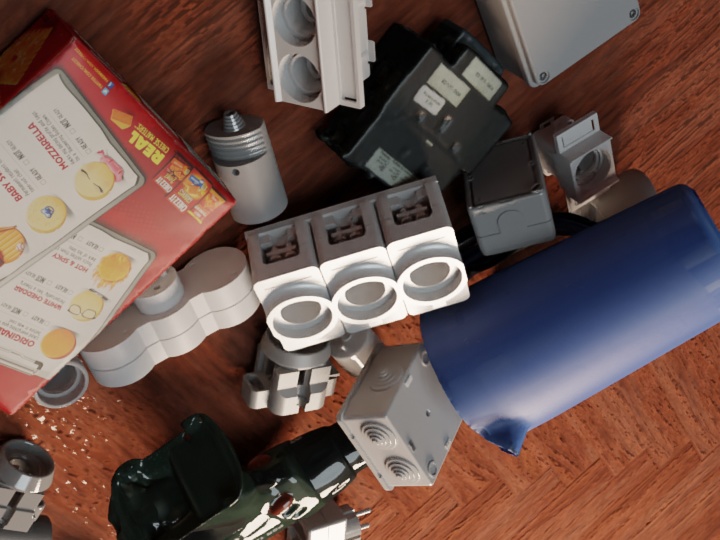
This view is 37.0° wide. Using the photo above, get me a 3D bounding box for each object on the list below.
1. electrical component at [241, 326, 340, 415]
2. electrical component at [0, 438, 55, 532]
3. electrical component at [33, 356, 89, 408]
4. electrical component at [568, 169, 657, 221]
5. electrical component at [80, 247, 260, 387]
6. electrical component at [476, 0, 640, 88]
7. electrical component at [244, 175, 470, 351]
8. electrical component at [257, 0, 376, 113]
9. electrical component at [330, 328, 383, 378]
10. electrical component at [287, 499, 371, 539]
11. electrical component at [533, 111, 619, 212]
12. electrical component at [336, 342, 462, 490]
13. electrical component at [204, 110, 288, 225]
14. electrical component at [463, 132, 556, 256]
[{"bbox_3d":[-0.055,0.077,0.874,0.078,0.058,0.057,-7,124,-29],"label":"electrical component"},{"bbox_3d":[-0.261,0.161,0.806,0.066,0.048,0.055,21,113,-37],"label":"electrical component"},{"bbox_3d":[-0.221,0.071,0.773,0.040,0.046,0.040,-15,125,-23],"label":"electrical component"},{"bbox_3d":[0.230,-0.033,0.958,0.064,0.099,0.099,-21,127,-12],"label":"electrical component"},{"bbox_3d":[-0.145,0.021,0.785,0.138,0.052,0.073,-29,129,-13],"label":"electrical component"},{"bbox_3d":[0.147,-0.215,0.817,0.109,0.056,0.108,-35,131,-8],"label":"electrical component"},{"bbox_3d":[0.000,0.000,0.813,0.150,0.061,0.089,-16,140,3],"label":"electrical component"},{"bbox_3d":[-0.028,-0.177,0.723,0.063,0.079,0.121,-42,139,-43],"label":"electrical component"},{"bbox_3d":[0.004,0.075,0.920,0.040,0.040,0.078,-41,132,-3],"label":"electrical component"},{"bbox_3d":[-0.024,0.241,1.001,0.077,0.047,0.065,-12,124,-26],"label":"electrical component"},{"bbox_3d":[0.180,-0.096,0.907,0.042,0.064,0.081,-30,129,-11],"label":"electrical component"},{"bbox_3d":[0.037,0.117,0.871,0.099,0.048,0.099,58,42,-27],"label":"electrical component"},{"bbox_3d":[-0.082,-0.078,0.769,0.043,0.043,0.081,-27,129,-15],"label":"electrical component"},{"bbox_3d":[0.120,-0.063,0.875,0.062,0.096,0.061,-13,130,12],"label":"electrical component"}]
